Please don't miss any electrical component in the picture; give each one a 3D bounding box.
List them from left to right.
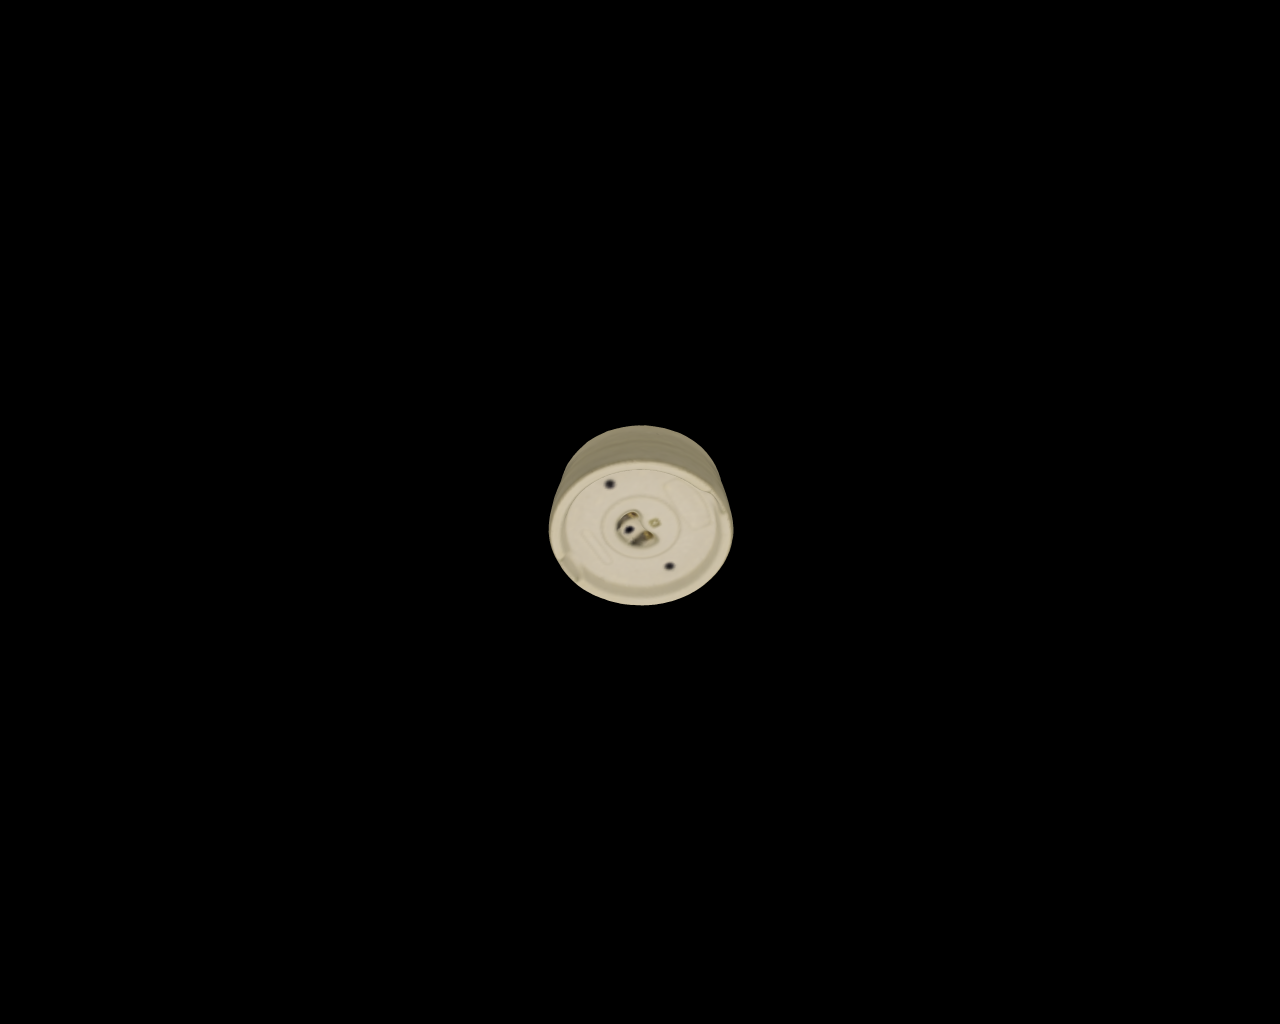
[{"bbox_3d":[0.001,-0.003,0.650,0.108,0.108,0.060,0,36,0],"label":"electrical component"}]
